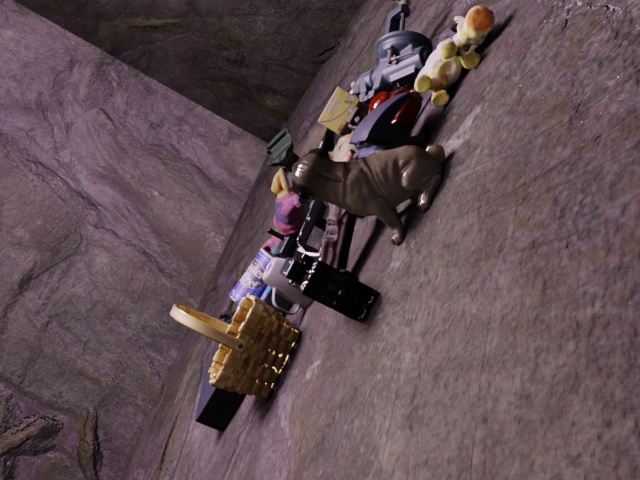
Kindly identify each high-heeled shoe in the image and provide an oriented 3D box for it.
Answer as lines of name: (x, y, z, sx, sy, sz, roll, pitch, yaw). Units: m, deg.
high-heeled shoe: (0.048, -0.295, 1.435, 0.145, 0.086, 0.248, -46, -25, -58)

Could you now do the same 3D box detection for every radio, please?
radio: (-0.233, 0.343, 1.296, 0.131, 0.073, 0.230, -61, 12, 10)

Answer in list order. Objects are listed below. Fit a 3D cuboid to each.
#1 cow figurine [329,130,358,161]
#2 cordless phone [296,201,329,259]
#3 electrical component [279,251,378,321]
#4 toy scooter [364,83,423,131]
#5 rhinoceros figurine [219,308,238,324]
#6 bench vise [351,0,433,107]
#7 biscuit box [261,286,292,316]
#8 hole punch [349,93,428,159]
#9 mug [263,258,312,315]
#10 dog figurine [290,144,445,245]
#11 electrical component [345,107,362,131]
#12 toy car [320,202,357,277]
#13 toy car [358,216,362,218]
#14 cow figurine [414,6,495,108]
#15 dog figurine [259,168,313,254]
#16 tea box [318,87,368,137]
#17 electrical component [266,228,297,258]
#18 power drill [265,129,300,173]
cow figurine: (0.063, -0.177, 1.208, 0.127, 0.085, 0.195, -47, 20, 30)
cordless phone: (-0.002, -0.003, 1.149, 0.184, 0.089, 0.146, 123, 171, -71)
electrical component: (0.006, 0.067, 0.820, 0.058, 0.134, 0.115, -63, 12, -6)
toy scooter: (0.148, -0.258, 1.063, 0.135, 0.075, 0.184, -54, 19, 32)
rhinoceros figurine: (-0.197, 0.216, 1.352, 0.190, 0.112, 0.073, -58, -19, -57)
bench vise: (0.160, -0.410, 1.176, 0.224, 0.129, 0.240, -16, 64, 61)
biscuit box: (-0.112, 0.157, 1.230, 0.202, 0.063, 0.059, -57, 13, 17)
hole punch: (0.110, -0.194, 0.934, 0.116, 0.092, 0.142, -22, 13, -11)
mug: (-0.066, 0.091, 1.094, 0.109, 0.107, 0.081, -64, 12, -17)
dog figurine: (0.070, -0.106, 0.805, 0.172, 0.190, 0.121, -58, 14, 9)
electrical component: (0.100, -0.261, 1.211, 0.078, 0.102, 0.045, 25, 89, 51)
toy car: (0.028, -0.002, 0.922, 0.089, 0.053, 0.202, 16, 93, 49)
toy car: (0.081, -0.095, 0.987, 0.202, 0.073, 0.056, -34, 32, 63)
cow figurine: (0.228, -0.314, 0.902, 0.167, 0.068, 0.098, -53, 10, 31)
dog figurine: (-0.087, -0.055, 1.383, 0.219, 0.108, 0.192, -54, 53, 34)
tea box: (0.067, -0.304, 1.321, 0.098, 0.068, 0.169, -59, -14, 10)
electrical component: (-0.077, 0.019, 1.252, 0.047, 0.119, 0.075, -65, 16, -12)
power drill: (-0.032, -0.160, 1.259, 0.086, 0.207, 0.232, -35, 32, 14)
